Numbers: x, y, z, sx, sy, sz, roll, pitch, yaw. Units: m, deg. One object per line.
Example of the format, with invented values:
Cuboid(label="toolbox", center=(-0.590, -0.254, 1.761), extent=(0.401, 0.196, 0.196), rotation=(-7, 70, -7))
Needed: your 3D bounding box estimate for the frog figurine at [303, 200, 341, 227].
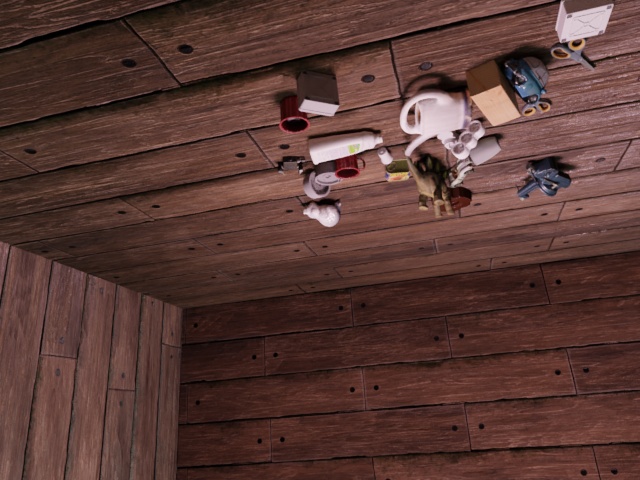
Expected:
Cuboid(label="frog figurine", center=(0.007, -0.115, 2.291), extent=(0.160, 0.122, 0.137), rotation=(-9, -178, -21))

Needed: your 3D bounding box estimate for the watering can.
Cuboid(label="watering can", center=(0.367, -0.377, 1.643), extent=(0.224, 0.106, 0.342), rotation=(-7, 159, 5))
